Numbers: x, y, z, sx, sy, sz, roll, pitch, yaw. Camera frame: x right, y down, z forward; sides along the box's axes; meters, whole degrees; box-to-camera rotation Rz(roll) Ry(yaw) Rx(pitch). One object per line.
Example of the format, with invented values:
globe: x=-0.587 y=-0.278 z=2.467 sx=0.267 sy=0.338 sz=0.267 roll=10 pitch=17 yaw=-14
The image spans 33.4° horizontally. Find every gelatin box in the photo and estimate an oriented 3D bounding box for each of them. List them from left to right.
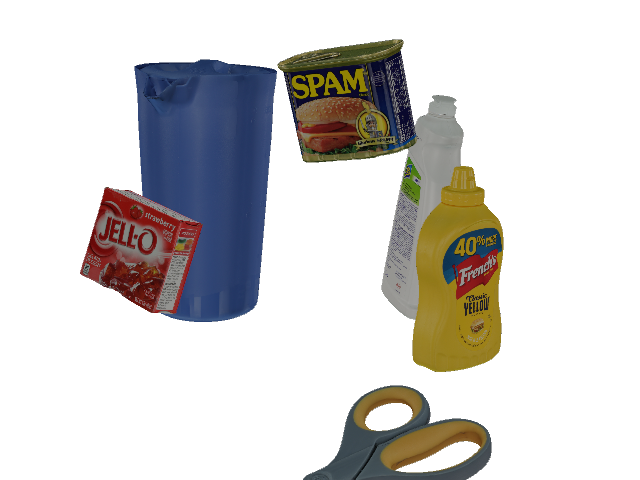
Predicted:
gelatin box: x=-0.138 y=0.007 z=0.815 sx=0.089 sy=0.073 sz=0.030 roll=24 pitch=10 yaw=35

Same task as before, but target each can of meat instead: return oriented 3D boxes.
can of meat: x=0.023 y=-0.112 z=0.866 sx=0.102 sy=0.084 sz=0.057 roll=-1 pitch=21 yaw=32

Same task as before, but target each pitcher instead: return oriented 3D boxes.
pitcher: x=-0.106 y=-0.053 z=1.035 sx=0.149 sy=0.243 sz=0.145 roll=-2 pitch=15 yaw=-17

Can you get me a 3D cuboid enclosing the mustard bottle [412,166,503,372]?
mustard bottle: x=0.134 y=0.024 z=1.022 sx=0.096 sy=0.192 sz=0.058 roll=-10 pitch=17 yaw=-35

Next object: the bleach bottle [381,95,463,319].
bleach bottle: x=0.127 y=-0.041 z=1.240 sx=0.068 sy=0.251 sz=0.103 roll=-1 pitch=22 yaw=-22

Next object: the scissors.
scissors: x=0.000 y=0.129 z=0.614 sx=0.201 sy=0.016 sz=0.096 roll=-11 pitch=30 yaw=-16
